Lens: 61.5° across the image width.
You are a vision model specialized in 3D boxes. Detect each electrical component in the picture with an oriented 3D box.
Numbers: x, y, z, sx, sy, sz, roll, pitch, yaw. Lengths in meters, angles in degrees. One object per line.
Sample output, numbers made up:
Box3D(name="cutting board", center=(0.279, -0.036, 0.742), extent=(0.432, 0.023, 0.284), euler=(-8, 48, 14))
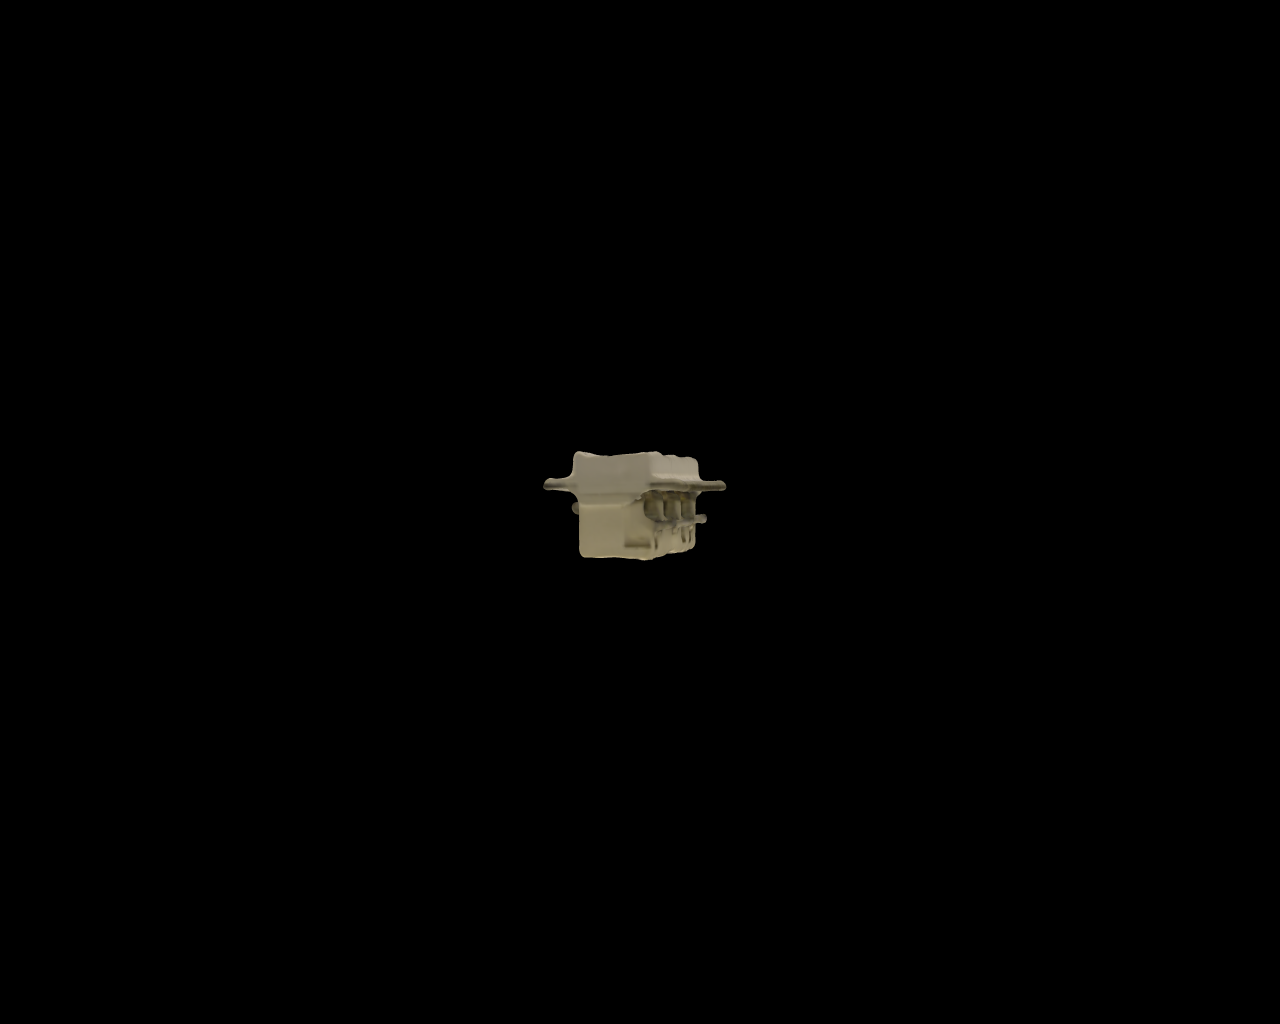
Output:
Box3D(name="electrical component", center=(0.001, -0.003, 0.650), extent=(0.079, 0.063, 0.121), euler=(0, 0, 15))
